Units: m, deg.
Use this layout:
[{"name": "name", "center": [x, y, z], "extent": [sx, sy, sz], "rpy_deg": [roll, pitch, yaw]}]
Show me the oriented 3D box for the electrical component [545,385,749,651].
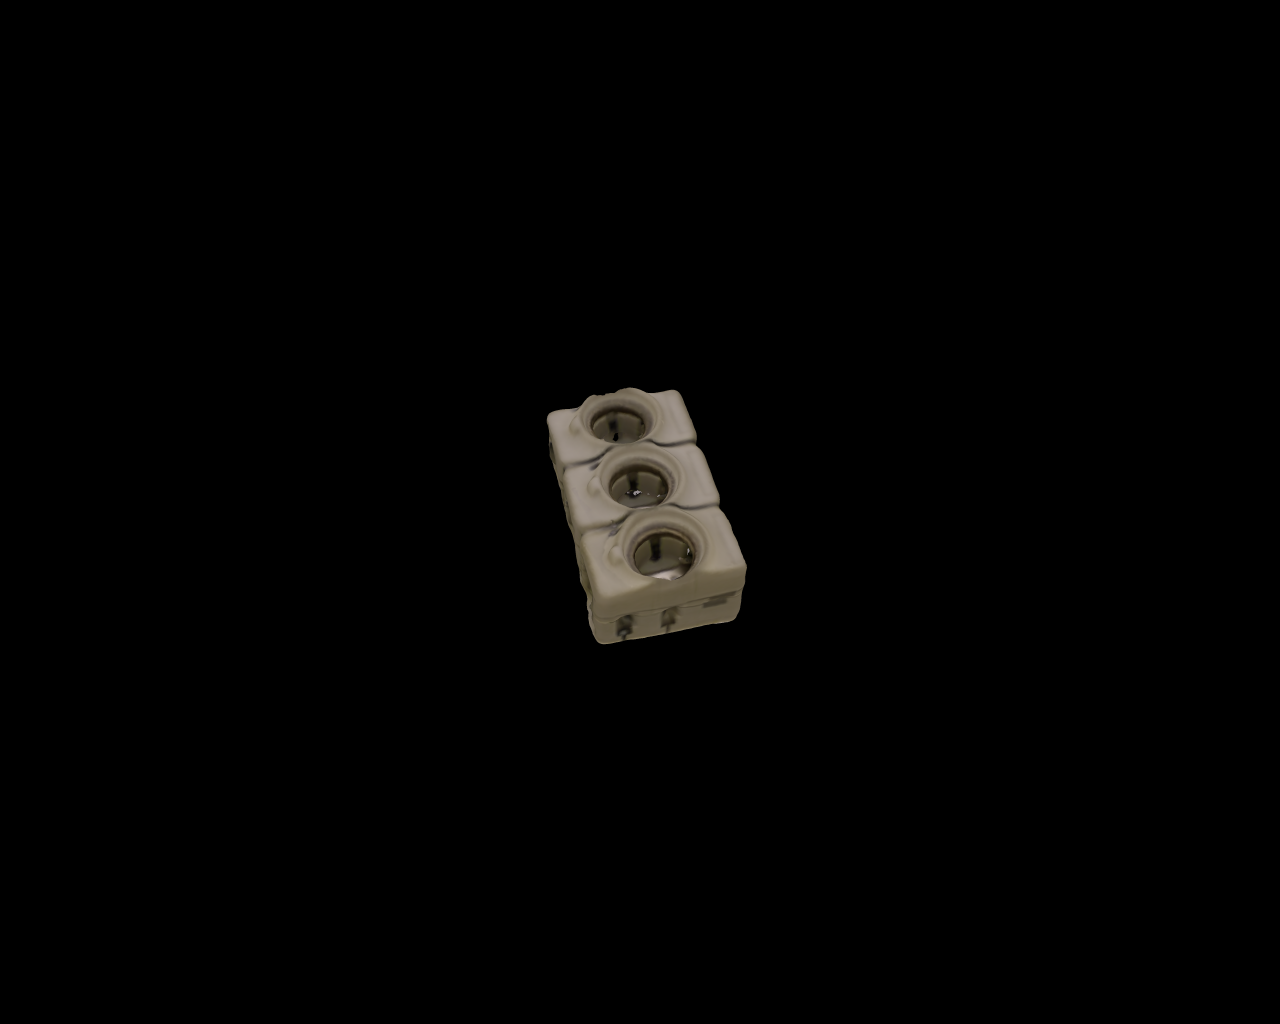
[{"name": "electrical component", "center": [0.001, -0.003, 0.650], "extent": [0.089, 0.150, 0.061], "rpy_deg": [-11, -39, -9]}]
